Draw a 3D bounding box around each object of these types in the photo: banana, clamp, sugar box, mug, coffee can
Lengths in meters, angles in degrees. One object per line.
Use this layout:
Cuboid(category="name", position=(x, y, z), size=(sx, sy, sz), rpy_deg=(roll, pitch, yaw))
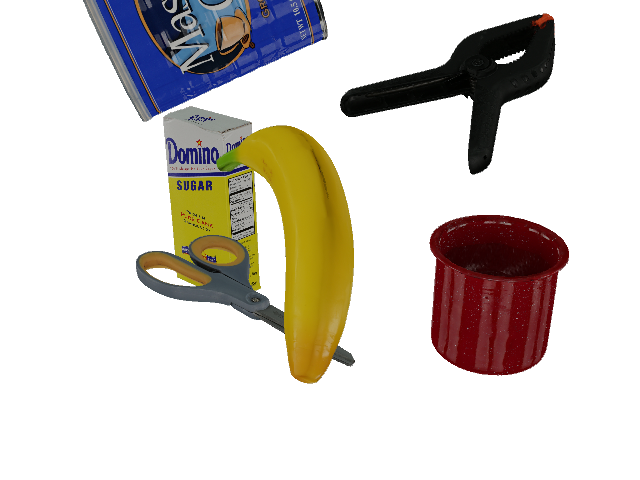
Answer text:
Cuboid(category="banana", position=(-0.012, -0.010, 0.595), size=(0.037, 0.070, 0.198), rpy_deg=(17, 31, -29))
Cuboid(category="clamp", position=(0.145, -0.137, 0.945), size=(0.209, 0.036, 0.165), rpy_deg=(-32, 45, -20))
Cuboid(category="sugar box", position=(-0.107, -0.036, 1.052), size=(0.093, 0.176, 0.048), rpy_deg=(19, 33, 41))
Cuboid(category="mug", position=(0.116, 0.033, 0.744), size=(0.093, 0.081, 0.117), rpy_deg=(-6, 29, -14))
Cuboid(category="coffee can", position=(-0.080, -0.156, 0.730), size=(0.140, 0.103, 0.103), rpy_deg=(-25, 2, -3))

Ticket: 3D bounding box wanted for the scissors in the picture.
Cuboid(category="scissors", position=(-0.045, 0.038, 0.801), size=(0.202, 0.016, 0.096), rpy_deg=(17, 33, 23))
